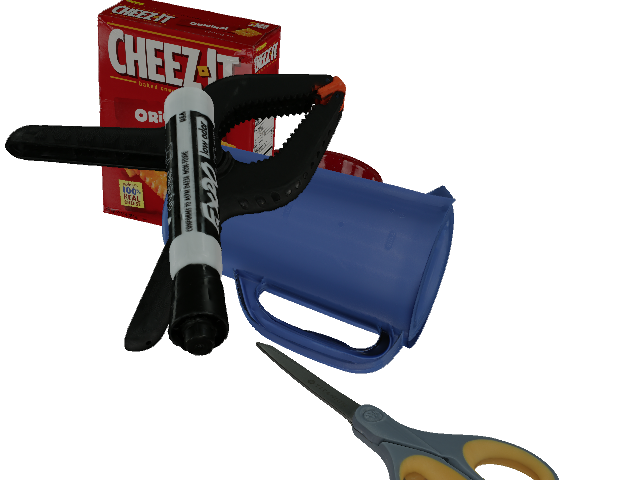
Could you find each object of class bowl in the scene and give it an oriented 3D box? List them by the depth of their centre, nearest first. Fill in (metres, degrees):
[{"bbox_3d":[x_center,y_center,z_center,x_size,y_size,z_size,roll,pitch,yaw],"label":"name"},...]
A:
[{"bbox_3d":[-0.010,-0.054,1.253,0.162,0.055,0.162,6,27,-3],"label":"bowl"}]

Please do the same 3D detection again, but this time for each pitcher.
[{"bbox_3d":[-0.014,0.005,0.924,0.243,0.145,0.149,17,20,13],"label":"pitcher"}]

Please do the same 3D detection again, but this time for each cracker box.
[{"bbox_3d":[-0.130,-0.113,1.042,0.164,0.214,0.072,14,32,15],"label":"cracker box"}]

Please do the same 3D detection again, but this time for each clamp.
[{"bbox_3d":[-0.070,-0.036,0.663,0.209,0.164,0.036,-24,-18,-11],"label":"clamp"}]

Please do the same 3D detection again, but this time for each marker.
[{"bbox_3d":[-0.043,-0.010,0.365,0.020,0.020,0.121,0,44,-9],"label":"marker"}]

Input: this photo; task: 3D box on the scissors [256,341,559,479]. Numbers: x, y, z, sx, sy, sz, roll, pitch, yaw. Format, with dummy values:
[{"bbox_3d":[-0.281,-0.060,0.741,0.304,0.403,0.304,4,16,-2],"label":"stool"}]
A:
[{"bbox_3d":[0.048,0.099,0.569,0.096,0.016,0.202,-6,28,-26],"label":"scissors"}]
